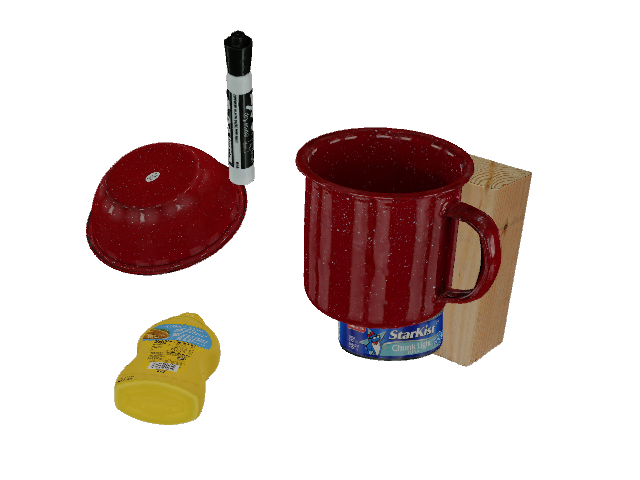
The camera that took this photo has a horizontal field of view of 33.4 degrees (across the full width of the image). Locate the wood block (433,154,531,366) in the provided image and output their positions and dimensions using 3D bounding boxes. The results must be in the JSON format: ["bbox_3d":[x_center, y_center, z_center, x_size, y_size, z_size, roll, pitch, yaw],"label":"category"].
[{"bbox_3d":[0.160,0.020,1.177,0.090,0.206,0.090,20,25,31],"label":"wood block"}]

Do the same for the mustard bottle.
[{"bbox_3d":[-0.167,0.136,1.230,0.096,0.058,0.191,6,25,4],"label":"mustard bottle"}]

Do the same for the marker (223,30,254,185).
[{"bbox_3d":[-0.056,-0.090,0.737,0.020,0.121,0.020,1,42,-1],"label":"marker"}]

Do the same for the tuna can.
[{"bbox_3d":[0.056,0.067,0.858,0.086,0.034,0.086,-1,15,0],"label":"tuna can"}]

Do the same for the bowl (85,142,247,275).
[{"bbox_3d":[-0.154,-0.043,1.021,0.162,0.162,0.055,0,-43,13],"label":"bowl"}]

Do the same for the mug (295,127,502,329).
[{"bbox_3d":[0.042,-0.003,0.565,0.117,0.081,0.093,19,31,30],"label":"mug"}]
